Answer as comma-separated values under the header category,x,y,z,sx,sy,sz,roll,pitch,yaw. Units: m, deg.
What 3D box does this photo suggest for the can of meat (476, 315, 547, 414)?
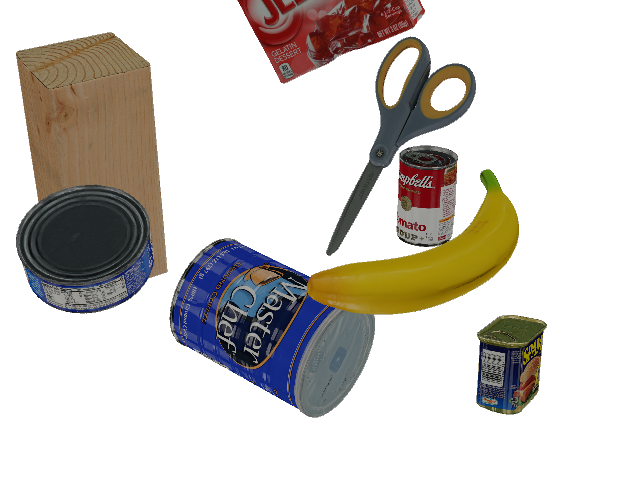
category,x,y,z,sx,sy,sz,roll,pitch,yaw
can of meat,0.213,0.138,1.195,0.058,0.084,0.101,9,15,27

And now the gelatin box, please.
category,x,y,z,sx,sy,sz,roll,pitch,yaw
gelatin box,0.001,-0.135,0.577,0.089,0.073,0.030,-18,21,29

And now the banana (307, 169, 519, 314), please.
category,x,y,z,sx,sy,sz,roll,pitch,yaw
banana,0.080,0.012,0.735,0.070,0.037,0.197,35,46,30

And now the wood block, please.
category,x,y,z,sx,sy,sz,roll,pitch,yaw
wood block,-0.200,-0.065,0.943,0.090,0.206,0.090,-18,37,-26

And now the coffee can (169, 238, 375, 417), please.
category,x,y,z,sx,sy,sz,roll,pitch,yaw
coffee can,-0.040,0.071,0.892,0.140,0.103,0.102,25,12,29

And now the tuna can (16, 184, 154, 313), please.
category,x,y,z,sx,sy,sz,roll,pitch,yaw
tuna can,-0.152,0.005,0.697,0.086,0.086,0.034,0,-41,0

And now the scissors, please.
category,x,y,z,sx,sy,sz,roll,pitch,yaw
scissors,0.072,-0.076,0.904,0.096,0.202,0.016,10,-11,21

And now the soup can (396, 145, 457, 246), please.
category,x,y,z,sx,sy,sz,roll,pitch,yaw
soup can,0.124,-0.052,1.252,0.068,0.102,0.068,0,27,0
